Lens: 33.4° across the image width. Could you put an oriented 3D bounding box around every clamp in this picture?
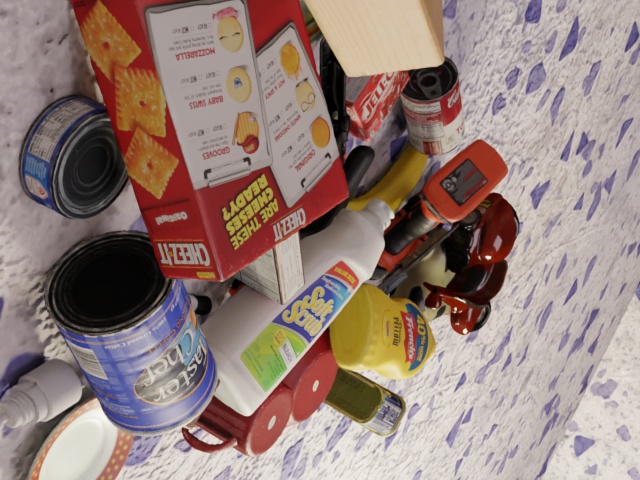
[{"bbox_3d":[-0.007,0.001,1.099,0.209,0.036,0.164,-26,125,-37],"label":"clamp"},{"bbox_3d":[0.009,-0.101,1.010,0.171,0.039,0.120,81,20,-63],"label":"clamp"}]

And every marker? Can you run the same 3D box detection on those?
[{"bbox_3d":[-0.133,0.055,0.959,0.121,0.020,0.020,17,98,-64],"label":"marker"}]

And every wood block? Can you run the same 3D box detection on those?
[{"bbox_3d":[0.038,-0.217,0.850,0.206,0.091,0.090,47,40,-68],"label":"wood block"}]

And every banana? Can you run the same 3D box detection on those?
[{"bbox_3d":[0.071,-0.056,1.215,0.197,0.037,0.070,-35,144,-45],"label":"banana"}]

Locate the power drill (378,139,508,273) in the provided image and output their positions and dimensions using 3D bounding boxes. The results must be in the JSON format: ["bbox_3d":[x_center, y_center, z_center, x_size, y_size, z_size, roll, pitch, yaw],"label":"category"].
[{"bbox_3d":[0.144,-0.047,1.242,0.184,0.057,0.188,-43,178,-26],"label":"power drill"}]

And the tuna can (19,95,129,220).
[{"bbox_3d":[-0.172,-0.058,0.767,0.086,0.034,0.086,-42,146,-37],"label":"tuna can"}]

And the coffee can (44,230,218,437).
[{"bbox_3d":[-0.146,0.076,0.848,0.102,0.103,0.140,-49,146,-28],"label":"coffee can"}]

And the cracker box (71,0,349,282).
[{"bbox_3d":[-0.074,-0.099,0.786,0.163,0.072,0.214,-35,117,-45],"label":"cracker box"}]

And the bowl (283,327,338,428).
[{"bbox_3d":[-0.027,0.153,1.202,0.161,0.055,0.162,-43,147,-37],"label":"bowl"}]

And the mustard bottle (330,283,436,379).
[{"bbox_3d":[0.084,0.113,1.250,0.191,0.058,0.096,23,66,-54],"label":"mustard bottle"}]

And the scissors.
[{"bbox_3d":[0.091,0.054,1.295,0.201,0.016,0.096,-37,164,-2],"label":"scissors"}]

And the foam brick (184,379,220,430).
[{"bbox_3d":[-0.138,0.125,0.945,0.053,0.078,0.051,-59,152,-10],"label":"foam brick"}]

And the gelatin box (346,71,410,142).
[{"bbox_3d":[0.054,-0.157,1.102,0.089,0.030,0.073,-58,153,-13],"label":"gelatin box"}]

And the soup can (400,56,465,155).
[{"bbox_3d":[0.125,-0.150,1.195,0.068,0.069,0.102,-53,152,-21],"label":"soup can"}]

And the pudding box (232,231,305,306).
[{"bbox_3d":[-0.061,-0.004,0.957,0.039,0.090,0.113,-46,148,-30],"label":"pudding box"}]

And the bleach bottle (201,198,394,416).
[{"bbox_3d":[-0.019,0.047,1.034,0.250,0.068,0.102,-47,137,-20],"label":"bleach bottle"}]

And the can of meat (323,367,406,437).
[{"bbox_3d":[0.046,0.196,1.323,0.057,0.102,0.083,-60,152,-6],"label":"can of meat"}]

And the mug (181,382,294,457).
[{"bbox_3d":[-0.088,0.173,1.076,0.117,0.082,0.093,-37,143,-43],"label":"mug"}]
